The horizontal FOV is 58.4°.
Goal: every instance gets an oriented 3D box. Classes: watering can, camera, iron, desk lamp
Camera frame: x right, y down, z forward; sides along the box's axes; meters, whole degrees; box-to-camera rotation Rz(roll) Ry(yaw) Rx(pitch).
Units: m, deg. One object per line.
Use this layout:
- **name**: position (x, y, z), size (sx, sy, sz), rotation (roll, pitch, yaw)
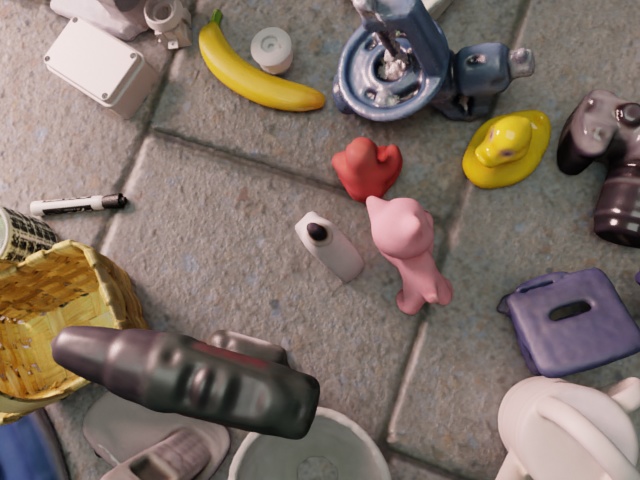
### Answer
- **watering can**: position (0.221, 0.185, 0.510), size (0.100, 0.194, 0.173), rotation (30, 86, 12)
- **camera**: position (0.318, -0.070, 0.587), size (0.143, 0.101, 0.137), rotation (20, 84, 11)
- **iron**: position (-0.360, 0.254, 0.605), size (0.118, 0.141, 0.258), rotation (-36, 78, 1)
- **desk lamp**: position (-0.260, -0.320, 0.649), size (0.203, 0.213, 0.118), rotation (21, 84, 11)

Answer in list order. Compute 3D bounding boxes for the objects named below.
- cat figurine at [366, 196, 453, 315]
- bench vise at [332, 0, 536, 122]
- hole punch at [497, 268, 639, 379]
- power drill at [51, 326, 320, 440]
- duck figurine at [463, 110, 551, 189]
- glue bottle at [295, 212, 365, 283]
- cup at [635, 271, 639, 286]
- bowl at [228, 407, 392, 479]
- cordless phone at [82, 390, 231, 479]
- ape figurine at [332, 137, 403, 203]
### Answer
- **cat figurine**: position (0.095, 0.011, 0.595), size (0.067, 0.118, 0.128), rotation (-22, 78, 4)
- **bench vise**: position (0.107, -0.196, 0.575), size (0.207, 0.220, 0.121), rotation (-18, 79, 5)
- **hole punch**: position (0.248, 0.082, 0.576), size (0.108, 0.091, 0.101), rotation (-19, 79, 4)
- **power drill**: position (-0.107, 0.130, 0.557), size (0.229, 0.208, 0.076), rotation (13, 83, 10)
- **duck figurine**: position (0.205, -0.107, 0.616), size (0.104, 0.086, 0.077), rotation (-37, 78, 1)
- **glue bottle**: position (0.005, 0.002, 0.580), size (0.078, 0.173, 0.037), rotation (43, 89, 12)
- **cup**: position (0.352, 0.070, 0.562), size (0.117, 0.095, 0.092), rotation (34, 87, 12)
- **bowl**: position (-0.007, 0.254, 0.591), size (0.167, 0.075, 0.167), rotation (-1, 81, 8)
- **cordless phone**: position (-0.181, 0.204, 0.566), size (0.147, 0.185, 0.094), rotation (32, 86, 12)
- **ape figurine**: position (0.050, -0.084, 0.630), size (0.077, 0.092, 0.076), rotation (14, 83, 10)
